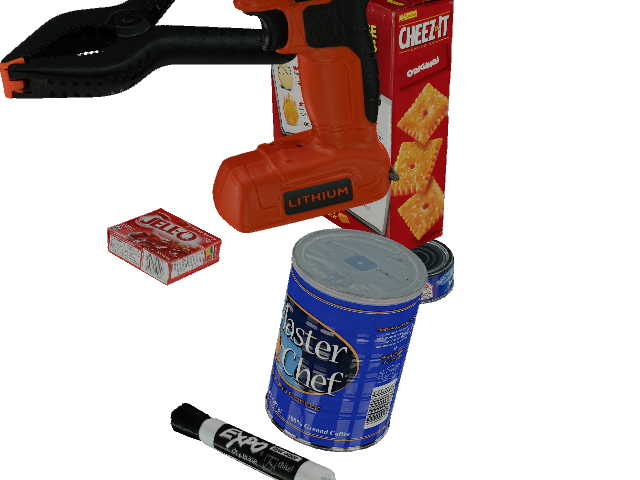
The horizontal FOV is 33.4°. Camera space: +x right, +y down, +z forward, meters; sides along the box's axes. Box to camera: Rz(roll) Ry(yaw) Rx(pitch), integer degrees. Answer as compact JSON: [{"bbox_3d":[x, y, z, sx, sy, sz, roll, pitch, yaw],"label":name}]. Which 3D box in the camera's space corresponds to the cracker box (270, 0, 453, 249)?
[{"bbox_3d":[0.032,-0.116,0.899,0.072,0.214,0.164,-22,37,-32],"label":"cracker box"}]

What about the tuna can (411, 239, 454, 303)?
[{"bbox_3d":[0.097,0.030,1.118,0.086,0.034,0.086,-2,31,1],"label":"tuna can"}]

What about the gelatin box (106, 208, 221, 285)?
[{"bbox_3d":[-0.155,0.004,1.055,0.089,0.030,0.073,27,33,31],"label":"gelatin box"}]

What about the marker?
[{"bbox_3d":[-0.043,0.121,0.624,0.121,0.020,0.020,16,10,37],"label":"marker"}]

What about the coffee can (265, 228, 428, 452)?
[{"bbox_3d":[0.018,0.076,0.823,0.102,0.140,0.103,9,27,-5],"label":"coffee can"}]

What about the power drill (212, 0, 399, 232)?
[{"bbox_3d":[-0.025,-0.098,0.575,0.184,0.188,0.057,-13,39,-18],"label":"power drill"}]

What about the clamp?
[{"bbox_3d":[-0.131,-0.146,0.789,0.209,0.036,0.165,-31,51,-31],"label":"clamp"}]
